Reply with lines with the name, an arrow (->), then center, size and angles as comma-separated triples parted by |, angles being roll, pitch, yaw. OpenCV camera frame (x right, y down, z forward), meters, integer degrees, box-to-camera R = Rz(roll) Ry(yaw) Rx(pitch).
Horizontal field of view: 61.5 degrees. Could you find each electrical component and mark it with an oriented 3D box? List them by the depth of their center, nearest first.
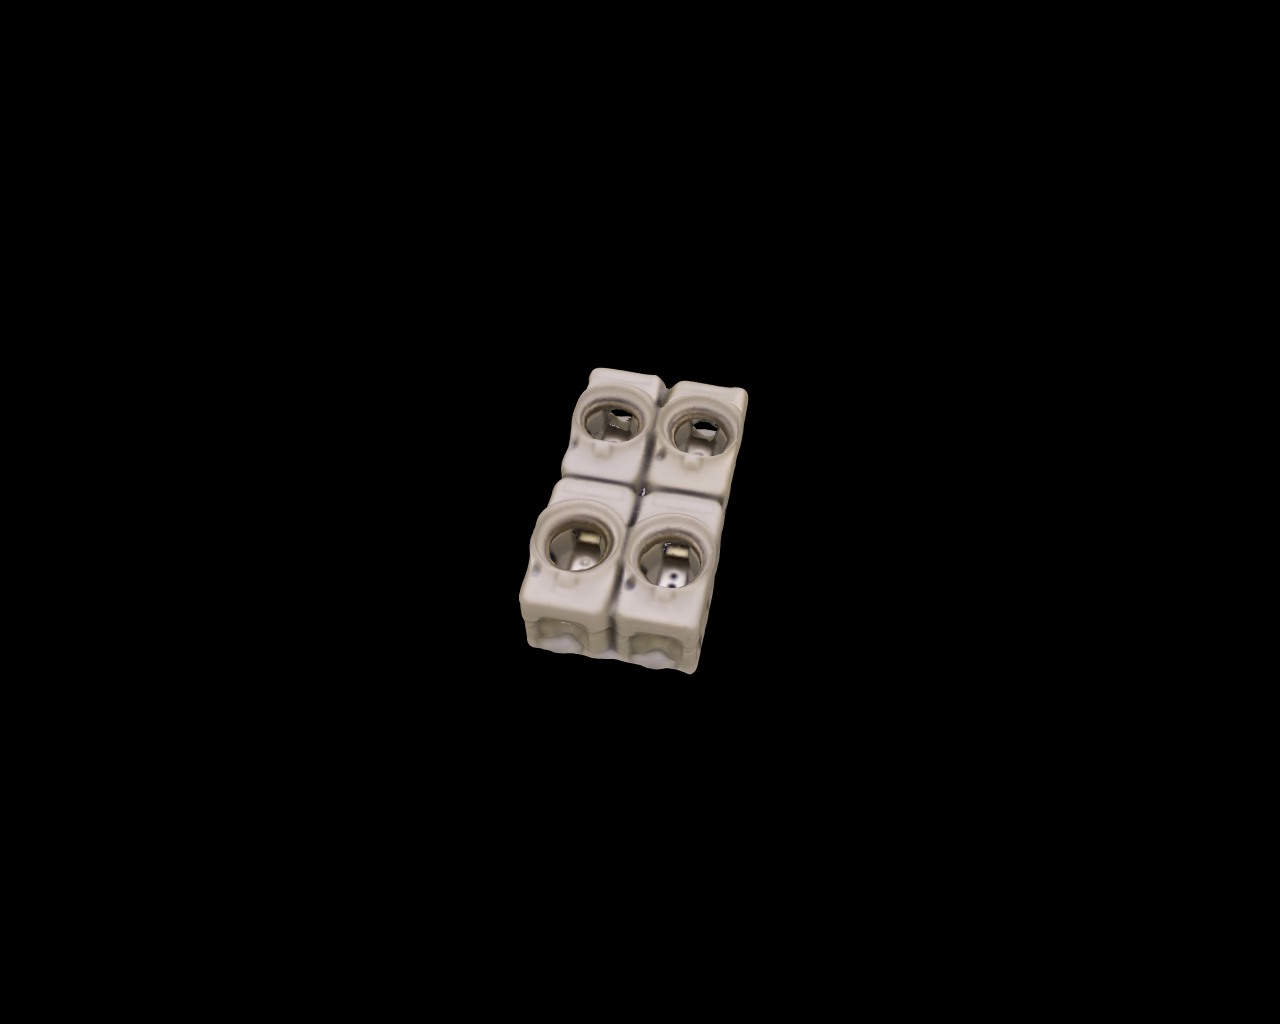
electrical component -> 0.001, -0.003, 0.650 | 0.105, 0.186, 0.060 | 9, -36, 7
